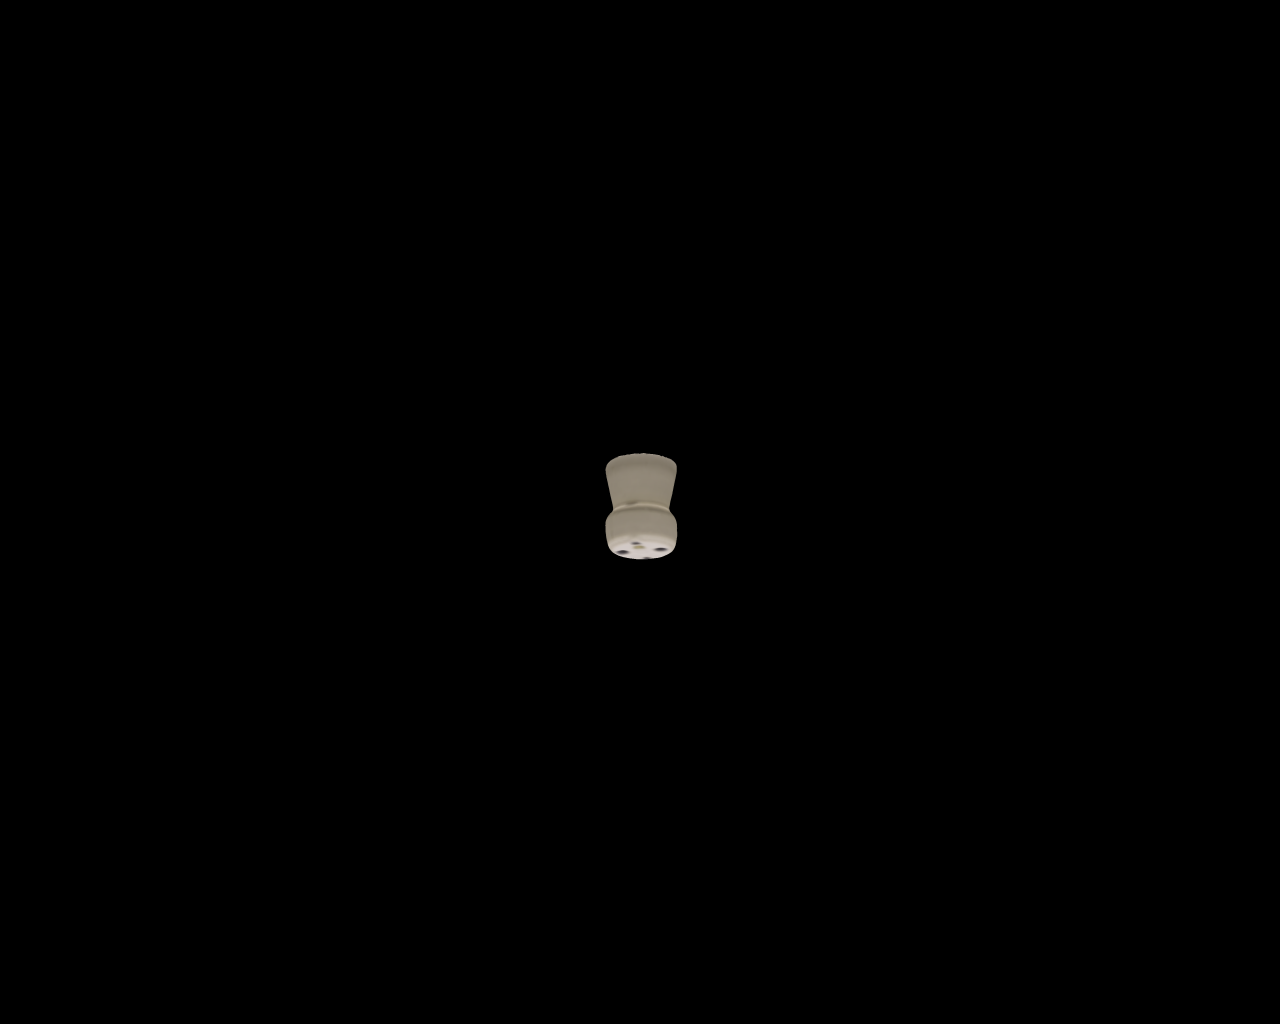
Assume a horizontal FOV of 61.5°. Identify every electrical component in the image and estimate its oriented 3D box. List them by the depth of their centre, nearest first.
[{"bbox_3d":[0.001,-0.003,0.650,0.045,0.055,0.044,0,-19,0],"label":"electrical component"}]
